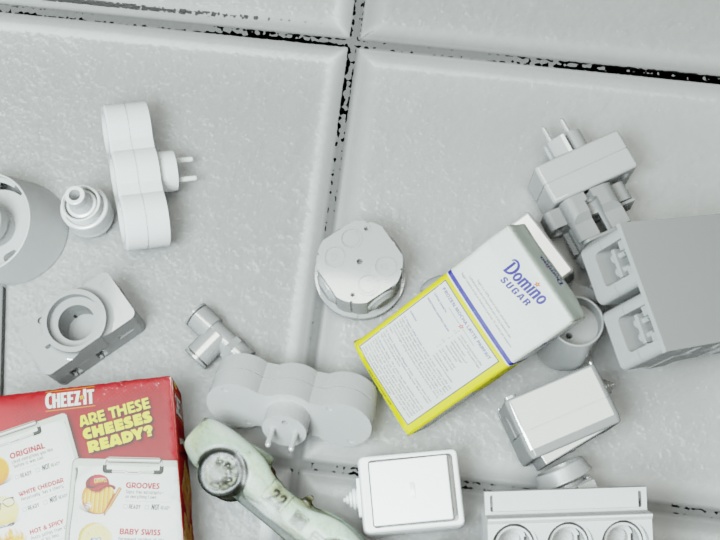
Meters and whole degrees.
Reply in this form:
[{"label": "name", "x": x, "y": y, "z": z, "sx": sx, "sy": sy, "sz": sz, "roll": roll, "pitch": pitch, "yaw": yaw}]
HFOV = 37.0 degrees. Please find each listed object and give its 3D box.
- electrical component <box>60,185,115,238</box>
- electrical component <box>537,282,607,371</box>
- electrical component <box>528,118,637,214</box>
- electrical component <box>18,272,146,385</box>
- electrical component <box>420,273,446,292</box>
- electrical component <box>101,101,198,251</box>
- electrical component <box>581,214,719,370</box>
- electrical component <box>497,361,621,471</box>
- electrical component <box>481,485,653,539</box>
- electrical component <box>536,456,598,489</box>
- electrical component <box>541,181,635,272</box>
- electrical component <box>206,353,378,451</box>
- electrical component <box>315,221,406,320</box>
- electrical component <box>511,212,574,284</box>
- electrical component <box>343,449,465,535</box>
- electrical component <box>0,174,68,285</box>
[{"label": "electrical component", "x": -0.243, "y": -0.055, "z": 0.947, "sx": 0.043, "sy": 0.062, "sz": 0.043, "roll": 0, "pitch": 74, "yaw": 1}, {"label": "electrical component", "x": 0.183, "y": 0.039, "z": 0.904, "sx": 0.043, "sy": 0.077, "sz": 0.079, "roll": 27, "pitch": 72, "yaw": 9}, {"label": "electrical component", "x": 0.189, "y": -0.100, "z": 0.961, "sx": 0.083, "sy": 0.047, "sz": 0.075, "roll": -25, "pitch": 75, "yaw": -6}, {"label": "electrical component", "x": -0.237, "y": 0.050, "z": 0.919, "sx": 0.089, "sy": 0.055, "sz": 0.050, "roll": -35, "pitch": 76, "yaw": -9}, {"label": "electrical component", "x": 0.081, "y": 0.033, "z": 0.926, "sx": 0.048, "sy": 0.048, "sz": 0.062, "roll": -16, "pitch": 84, "yaw": -4}, {"label": "electrical component", "x": -0.183, "y": -0.087, "z": 0.961, "sx": 0.074, "sy": 0.052, "sz": 0.138, "roll": -8, "pitch": 72, "yaw": -18}, {"label": "electrical component", "x": 0.280, "y": 0.015, "z": 0.884, "sx": 0.186, "sy": 0.060, "sz": 0.105, "roll": -6, "pitch": 71, "yaw": -31}, {"label": "electrical component", "x": 0.171, "y": 0.121, "z": 0.888, "sx": 0.096, "sy": 0.061, "sz": 0.061, "roll": -22, "pitch": 74, "yaw": -6}, {"label": "electrical component", "x": 0.155, "y": 0.204, "z": 0.821, "sx": 0.121, "sy": 0.063, "sz": 0.078, "roll": -2, "pitch": 88, "yaw": 0}, {"label": "electrical component", "x": 0.174, "y": 0.186, "z": 0.878, "sx": 0.066, "sy": 0.048, "sz": 0.055, "roll": -24, "pitch": 82, "yaw": -6}, {"label": "electrical component", "x": 0.206, "y": -0.035, "z": 0.937, "sx": 0.078, "sy": 0.058, "sz": 0.057, "roll": -23, "pitch": 71, "yaw": -6}, {"label": "electrical component", "x": -0.058, "y": 0.119, "z": 0.882, "sx": 0.138, "sy": 0.052, "sz": 0.073, "roll": 10, "pitch": 41, "yaw": 4}, {"label": "electrical component", "x": 0.000, "y": 0.000, "z": 0.932, "sx": 0.080, "sy": 0.051, "sz": 0.080, "roll": 0, "pitch": 73, "yaw": 1}, {"label": "electrical component", "x": 0.136, "y": 0.001, "z": 0.933, "sx": 0.077, "sy": 0.047, "sz": 0.065, "roll": -37, "pitch": 76, "yaw": 4}, {"label": "electrical component", "x": 0.034, "y": 0.181, "z": 0.872, "sx": 0.096, "sy": 0.061, "sz": 0.061, "roll": -5, "pitch": 73, "yaw": -1}, {"label": "electrical component", "x": -0.319, "y": -0.037, "z": 0.955, "sx": 0.099, "sy": 0.064, "sz": 0.099, "roll": -2, "pitch": 79, "yaw": 13}]
